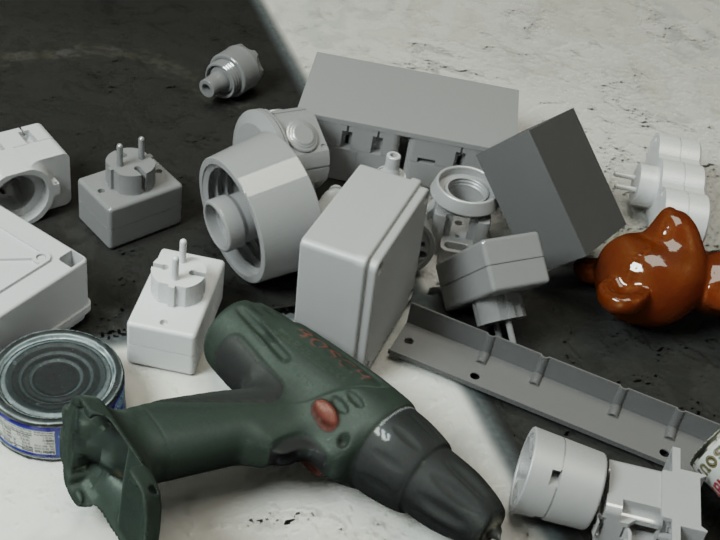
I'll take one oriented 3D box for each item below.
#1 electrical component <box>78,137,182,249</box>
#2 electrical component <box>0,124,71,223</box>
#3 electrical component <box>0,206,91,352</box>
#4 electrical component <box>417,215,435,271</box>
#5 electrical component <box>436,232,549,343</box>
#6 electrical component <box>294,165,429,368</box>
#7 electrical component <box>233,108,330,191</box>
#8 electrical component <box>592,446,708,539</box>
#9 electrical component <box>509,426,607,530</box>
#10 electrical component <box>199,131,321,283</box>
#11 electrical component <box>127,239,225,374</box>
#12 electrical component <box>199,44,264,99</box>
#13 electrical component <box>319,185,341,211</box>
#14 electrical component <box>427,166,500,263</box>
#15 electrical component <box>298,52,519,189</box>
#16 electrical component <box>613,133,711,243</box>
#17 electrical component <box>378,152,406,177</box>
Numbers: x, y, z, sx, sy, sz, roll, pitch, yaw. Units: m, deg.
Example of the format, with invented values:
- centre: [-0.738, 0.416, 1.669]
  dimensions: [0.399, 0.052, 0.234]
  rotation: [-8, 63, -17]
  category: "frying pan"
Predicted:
- centre: [-0.176, -0.068, 0.825]
  dimensions: [0.066, 0.076, 0.047]
  rotation: [-25, 51, -35]
  category: "electrical component"
- centre: [-0.273, -0.069, 0.826]
  dimensions: [0.089, 0.050, 0.056]
  rotation: [-22, 49, -32]
  category: "electrical component"
- centre: [-0.259, 0.013, 0.727]
  dimensions: [0.109, 0.056, 0.109]
  rotation: [29, 43, 21]
  category: "electrical component"
- centre: [0.029, -0.031, 0.843]
  dimensions: [0.055, 0.055, 0.047]
  rotation: [3, 37, -8]
  category: "electrical component"
- centre: [0.100, 0.020, 0.789]
  dimensions: [0.047, 0.083, 0.075]
  rotation: [-9, 82, -22]
  category: "electrical component"
- centre: [0.000, 0.000, 0.758]
  dimensions: [0.056, 0.108, 0.108]
  rotation: [19, 40, 14]
  category: "electrical component"
- centre: [-0.066, -0.093, 0.877]
  dimensions: [0.051, 0.080, 0.080]
  rotation: [-14, 45, -34]
  category: "electrical component"
- centre: [0.179, 0.150, 0.670]
  dimensions: [0.064, 0.042, 0.081]
  rotation: [13, 40, 6]
  category: "electrical component"
- centre: [0.124, 0.131, 0.672]
  dimensions: [0.047, 0.055, 0.055]
  rotation: [17, 40, 3]
  category: "electrical component"
- centre: [-0.080, -0.042, 0.795]
  dimensions: [0.060, 0.108, 0.108]
  rotation: [-23, 50, -26]
  category: "electrical component"
- centre: [-0.125, 0.014, 0.740]
  dimensions: [0.047, 0.075, 0.083]
  rotation: [11, 40, 1]
  category: "electrical component"
- centre: [-0.122, -0.180, 0.995]
  dimensions: [0.043, 0.043, 0.062]
  rotation: [28, 45, 20]
  category: "electrical component"
- centre: [-0.020, -0.040, 0.854]
  dimensions: [0.040, 0.040, 0.078]
  rotation: [6, 39, -5]
  category: "electrical component"
- centre: [0.082, -0.047, 0.870]
  dimensions: [0.058, 0.057, 0.078]
  rotation: [11, 40, 1]
  category: "electrical component"
- centre: [0.041, -0.124, 0.950]
  dimensions: [0.186, 0.060, 0.105]
  rotation: [11, 40, 1]
  category: "electrical component"
- centre: [0.258, -0.072, 0.941]
  dimensions: [0.074, 0.052, 0.138]
  rotation: [12, 40, 2]
  category: "electrical component"
- centre: [0.023, -0.069, 0.880]
  dimensions: [0.035, 0.061, 0.035]
  rotation: [6, 40, -5]
  category: "electrical component"
